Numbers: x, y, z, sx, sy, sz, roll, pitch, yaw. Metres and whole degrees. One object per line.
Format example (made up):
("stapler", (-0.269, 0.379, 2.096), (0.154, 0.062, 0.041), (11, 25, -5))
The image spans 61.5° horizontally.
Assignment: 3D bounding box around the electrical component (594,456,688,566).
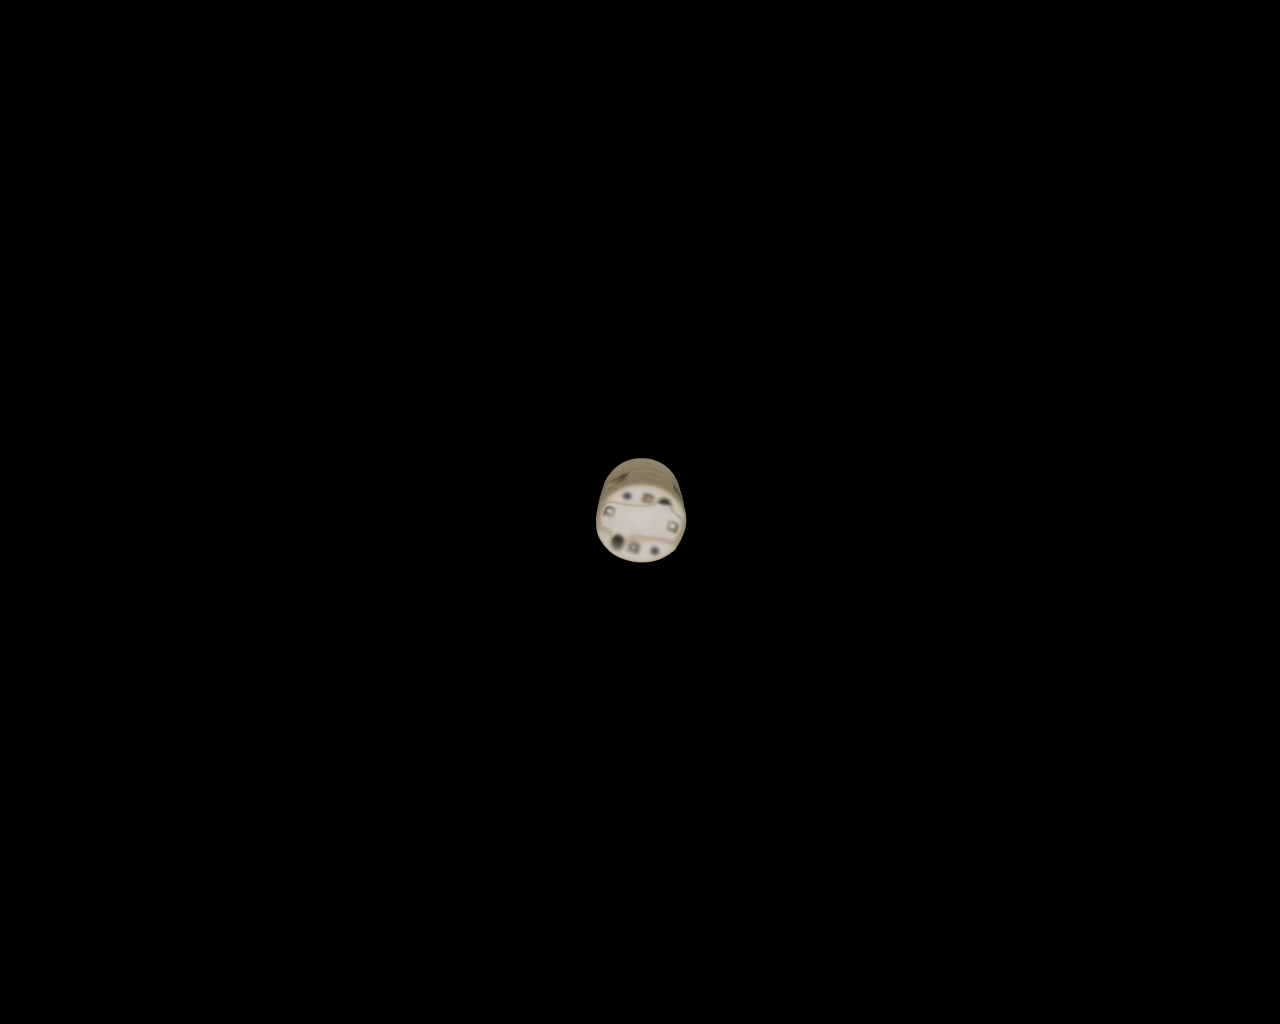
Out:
("electrical component", (0.001, -0.003, 0.650), (0.055, 0.055, 0.047), (0, 25, 0))
